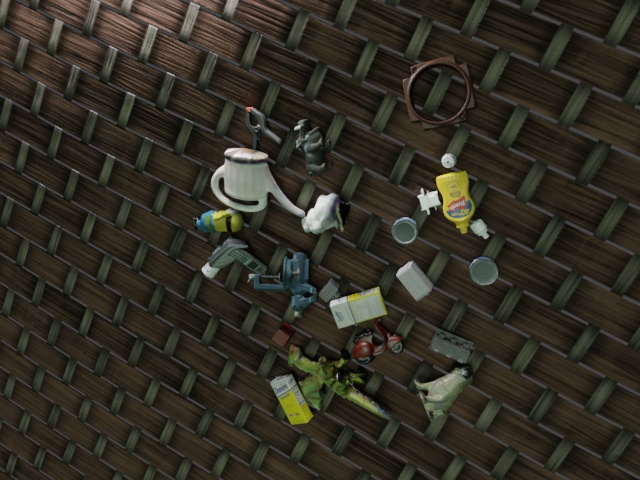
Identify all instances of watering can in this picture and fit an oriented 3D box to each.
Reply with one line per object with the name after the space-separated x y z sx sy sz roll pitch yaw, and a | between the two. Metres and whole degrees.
-0.210 -0.195 1.741 0.348 0.106 0.220 10 115 14 | watering can

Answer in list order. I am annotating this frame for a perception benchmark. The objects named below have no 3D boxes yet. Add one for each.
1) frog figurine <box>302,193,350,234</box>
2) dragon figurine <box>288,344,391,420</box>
0.005 -0.086 1.704 0.159 0.121 0.140 -3 67 25 | frog figurine
0.039 0.522 1.822 0.411 0.124 0.238 49 126 5 | dragon figurine
